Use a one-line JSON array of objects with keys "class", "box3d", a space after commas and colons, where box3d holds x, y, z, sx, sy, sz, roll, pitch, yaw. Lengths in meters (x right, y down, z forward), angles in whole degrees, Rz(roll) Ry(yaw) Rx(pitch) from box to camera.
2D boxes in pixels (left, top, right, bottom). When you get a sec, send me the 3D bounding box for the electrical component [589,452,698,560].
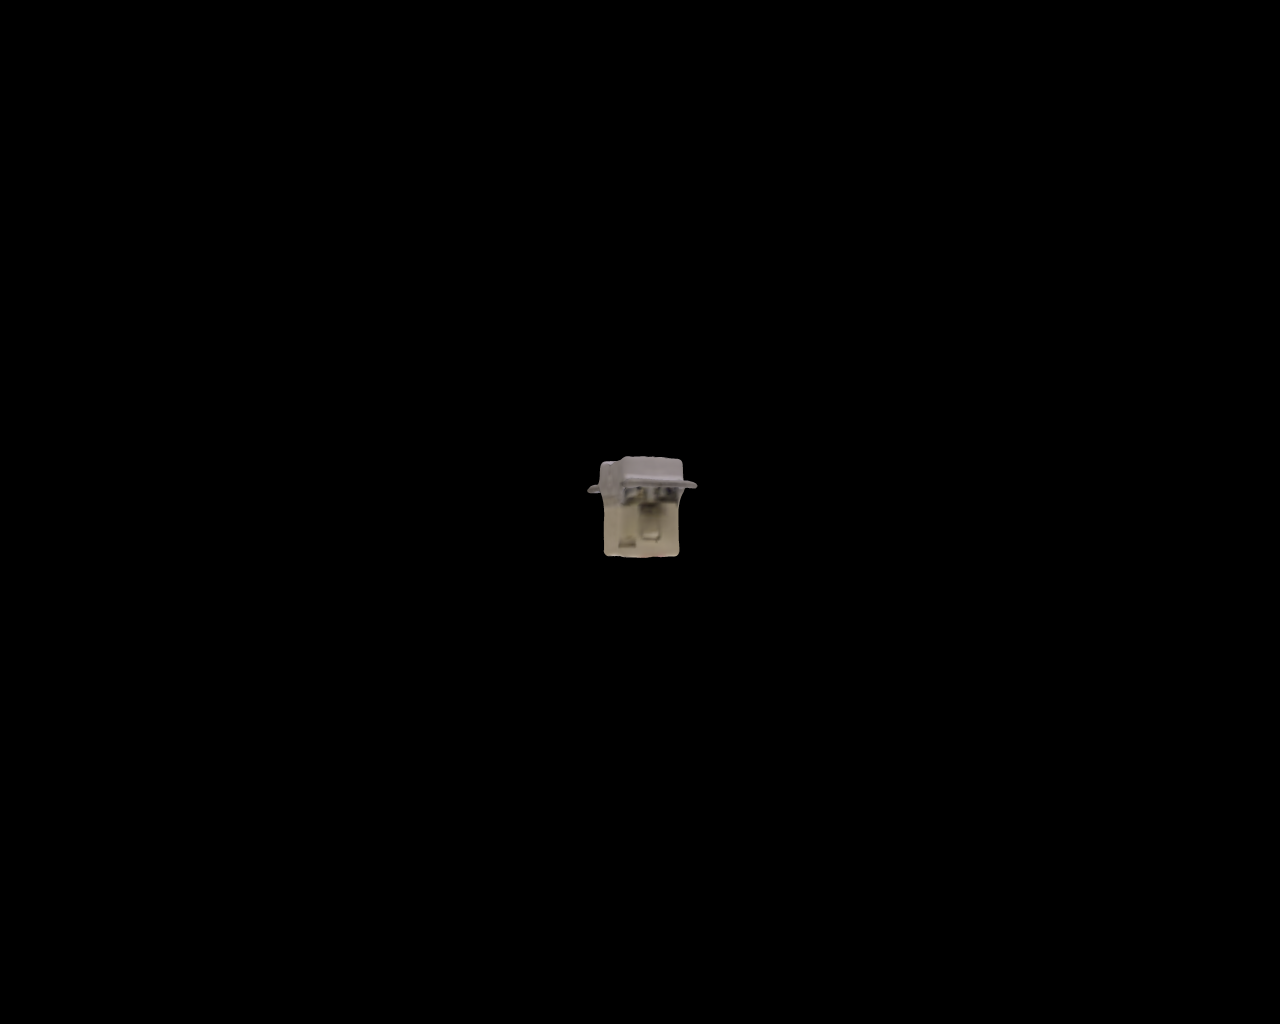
[{"class": "electrical component", "box3d": [0.001, -0.003, 0.650, 0.042, 0.063, 0.081, 1, -2, -19]}]
